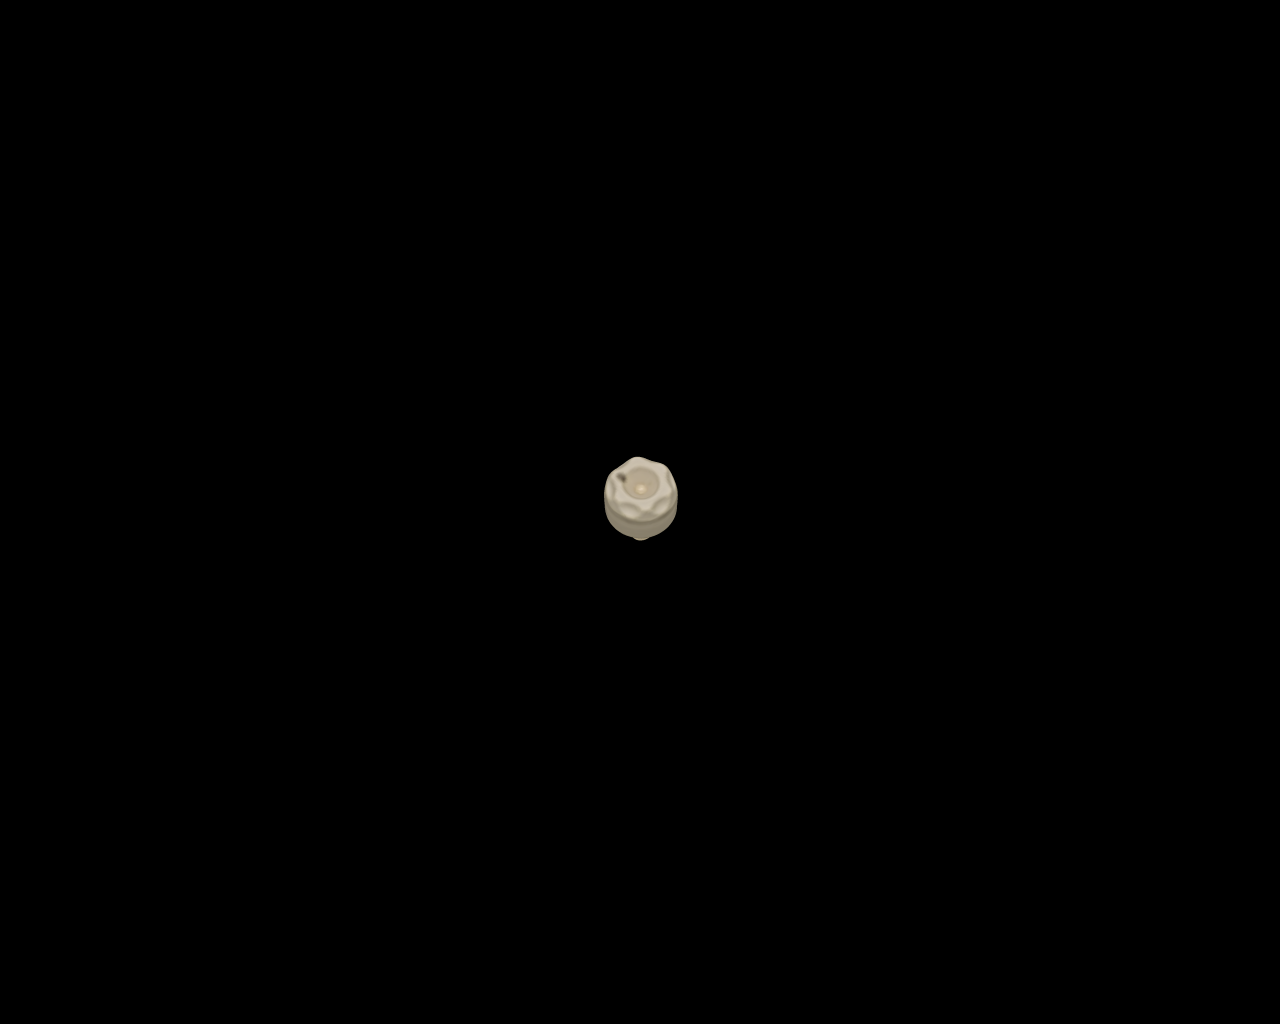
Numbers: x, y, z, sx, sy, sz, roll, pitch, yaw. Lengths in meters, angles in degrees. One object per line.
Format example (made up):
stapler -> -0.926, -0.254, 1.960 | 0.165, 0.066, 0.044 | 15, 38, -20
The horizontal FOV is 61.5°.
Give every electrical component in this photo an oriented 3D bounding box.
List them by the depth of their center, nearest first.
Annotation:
electrical component -> 0.001, -0.003, 0.650 | 0.043, 0.043, 0.062 | 0, -30, 0
